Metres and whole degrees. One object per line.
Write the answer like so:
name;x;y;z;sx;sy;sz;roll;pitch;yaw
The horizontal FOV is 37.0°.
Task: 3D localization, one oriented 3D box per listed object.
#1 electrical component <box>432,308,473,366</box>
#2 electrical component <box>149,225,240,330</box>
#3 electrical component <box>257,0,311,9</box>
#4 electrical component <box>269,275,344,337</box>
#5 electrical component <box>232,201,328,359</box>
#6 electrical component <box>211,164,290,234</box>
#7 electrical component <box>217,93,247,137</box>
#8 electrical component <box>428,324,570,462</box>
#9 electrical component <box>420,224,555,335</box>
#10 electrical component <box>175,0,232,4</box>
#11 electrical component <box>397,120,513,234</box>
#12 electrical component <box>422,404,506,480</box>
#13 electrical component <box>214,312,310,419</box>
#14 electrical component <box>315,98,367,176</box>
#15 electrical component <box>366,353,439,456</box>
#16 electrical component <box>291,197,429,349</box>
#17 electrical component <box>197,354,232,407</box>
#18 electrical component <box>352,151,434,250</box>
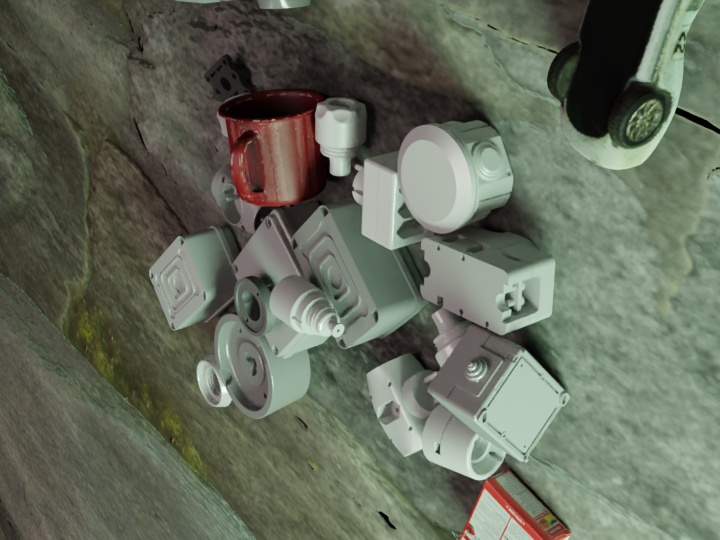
electrical component;0.078;0.059;0.842;0.062;0.043;0.043;62;144;17
electrical component;-0.171;0.009;1.151;0.113;0.057;0.078;-37;74;53
electrical component;-0.056;-0.256;0.889;0.079;0.044;0.077;19;119;49
electrical component;-0.042;0.034;0.896;0.078;0.040;0.040;31;128;43
electrical component;-0.058;0.010;0.997;0.108;0.056;0.108;62;144;15
electrical component;-0.104;-0.083;1.030;0.077;0.044;0.079;39;133;39
electrical component;-0.102;-0.144;1.003;0.062;0.043;0.043;-4;101;54
electrical component;0.095;0.084;0.776;0.061;0.061;0.096;28;169;46
electrical component;0.095;0.004;0.785;0.089;0.056;0.050;25;124;47
electrical component;-0.117;-0.261;0.931;0.056;0.089;0.050;21;121;49
electrical component;0.069;-0.070;0.792;0.080;0.051;0.080;26;124;46
electrical component;0.085;0.135;0.857;0.047;0.055;0.055;19;119;45
electrical component;-0.092;0.087;1.072;0.108;0.060;0.108;27;125;47
electrical component;-0.016;-0.110;0.899;0.043;0.043;0.062;31;129;44
electrical component;0.049;0.108;0.902;0.079;0.043;0.077;-40;71;52
electrical component;0.000;0.000;0.912;0.078;0.057;0.113;-43;69;52
electrical component;-0.137;0.113;1.148;0.058;0.057;0.078;-29;81;55
electrical component;0.020;-0.063;0.866;0.077;0.047;0.065;30;128;44
